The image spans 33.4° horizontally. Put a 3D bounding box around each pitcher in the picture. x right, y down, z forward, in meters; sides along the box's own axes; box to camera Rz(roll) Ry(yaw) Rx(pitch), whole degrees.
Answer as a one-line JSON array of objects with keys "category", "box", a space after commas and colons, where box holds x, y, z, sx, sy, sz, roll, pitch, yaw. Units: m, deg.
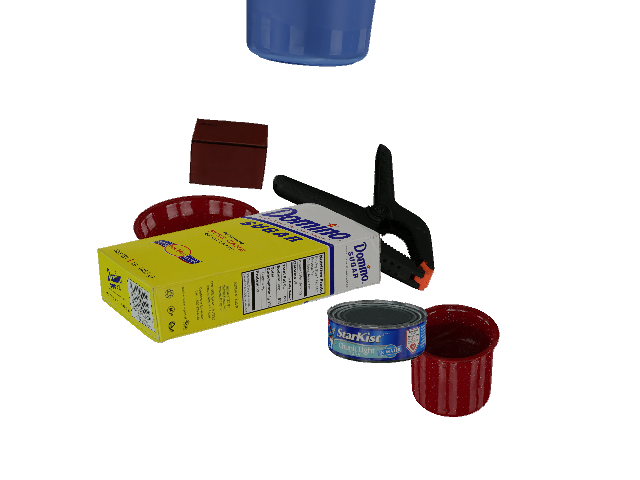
[{"category": "pitcher", "box": [0.003, -0.272, 0.894, 0.145, 0.243, 0.149, 7, 18, 8]}]

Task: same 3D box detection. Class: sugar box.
[{"category": "sugar box", "box": [-0.055, 0.017, 0.742, 0.175, 0.048, 0.093, -17, 25, -30]}]

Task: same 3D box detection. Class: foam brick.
[{"category": "foam brick", "box": [-0.094, -0.090, 1.107, 0.078, 0.051, 0.053, 5, 31, -2]}]

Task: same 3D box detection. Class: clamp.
[{"category": "clamp", "box": [0.052, -0.024, 1.215, 0.164, 0.210, 0.036, -14, -38, -25]}]

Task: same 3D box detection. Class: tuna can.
[{"category": "tuna can", "box": [0.048, 0.077, 0.916, 0.086, 0.034, 0.086, 0, 11, 0]}]

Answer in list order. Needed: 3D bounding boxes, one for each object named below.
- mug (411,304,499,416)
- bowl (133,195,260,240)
[{"category": "mug", "box": [0.140, 0.119, 1.093, 0.093, 0.081, 0.117, 19, 39, 31]}, {"category": "bowl", "box": [-0.151, 0.002, 1.332, 0.162, 0.055, 0.162, 1, 28, -1]}]
